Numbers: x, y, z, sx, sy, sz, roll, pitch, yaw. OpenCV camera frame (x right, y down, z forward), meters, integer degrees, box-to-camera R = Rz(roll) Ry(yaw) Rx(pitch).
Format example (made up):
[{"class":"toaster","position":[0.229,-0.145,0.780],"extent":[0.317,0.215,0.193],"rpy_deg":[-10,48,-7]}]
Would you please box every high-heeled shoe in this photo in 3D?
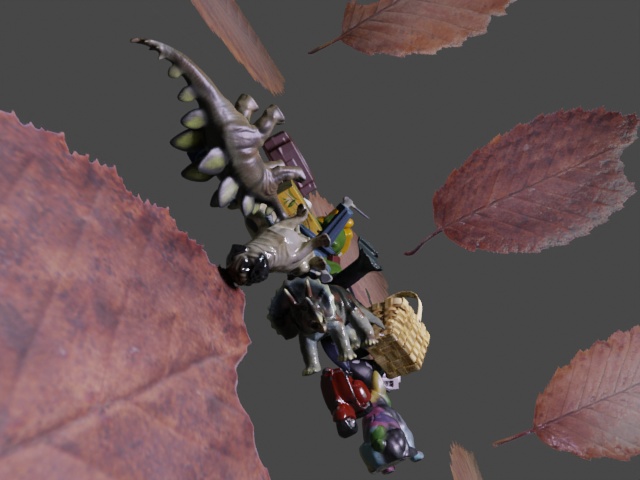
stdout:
[{"class":"high-heeled shoe","position":[0.105,0.340,1.421],"extent":[0.145,0.086,0.249],"rpy_deg":[31,-3,-7]}]

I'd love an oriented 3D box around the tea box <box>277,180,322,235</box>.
[{"class":"tea box","position":[-0.071,-0.062,1.399],"extent":[0.169,0.098,0.068],"rpy_deg":[56,8,-26]}]

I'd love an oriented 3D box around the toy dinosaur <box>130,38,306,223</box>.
[{"class":"toy dinosaur","position":[-0.157,-0.172,0.969],"extent":[0.105,0.198,0.470],"rpy_deg":[14,-37,45]}]

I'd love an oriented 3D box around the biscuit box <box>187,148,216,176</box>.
[{"class":"biscuit box","position":[-0.209,-0.173,1.123],"extent":[0.062,0.059,0.203],"rpy_deg":[63,10,-7]}]

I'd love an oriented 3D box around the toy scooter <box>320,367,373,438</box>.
[{"class":"toy scooter","position":[0.050,0.318,1.118],"extent":[0.135,0.075,0.184],"rpy_deg":[64,15,6]}]

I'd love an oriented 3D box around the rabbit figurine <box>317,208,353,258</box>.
[{"class":"rabbit figurine","position":[0.022,-0.030,1.709],"extent":[0.121,0.162,0.173],"rpy_deg":[41,4,-34]}]

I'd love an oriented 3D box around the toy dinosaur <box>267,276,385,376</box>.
[{"class":"toy dinosaur","position":[0.024,0.153,1.115],"extent":[0.404,0.131,0.192],"rpy_deg":[-8,77,-68]}]

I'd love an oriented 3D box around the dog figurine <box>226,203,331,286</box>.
[{"class":"dog figurine","position":[-0.094,0.038,1.005],"extent":[0.121,0.190,0.172],"rpy_deg":[48,-27,27]}]

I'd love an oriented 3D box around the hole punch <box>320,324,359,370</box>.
[{"class":"hole punch","position":[0.045,0.240,1.295],"extent":[0.116,0.092,0.142],"rpy_deg":[26,23,-11]}]

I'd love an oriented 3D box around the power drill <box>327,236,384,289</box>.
[{"class":"power drill","position":[0.048,0.085,1.311],"extent":[0.086,0.207,0.232],"rpy_deg":[48,13,-23]}]

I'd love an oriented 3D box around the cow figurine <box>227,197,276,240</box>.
[{"class":"cow figurine","position":[-0.127,-0.039,1.136],"extent":[0.195,0.085,0.127],"rpy_deg":[65,4,6]}]

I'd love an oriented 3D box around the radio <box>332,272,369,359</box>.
[{"class":"radio","position":[0.070,0.207,1.479],"extent":[0.131,0.073,0.230],"rpy_deg":[42,23,-62]}]

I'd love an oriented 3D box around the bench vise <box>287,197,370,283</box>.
[{"class":"bench vise","position":[0.005,0.002,1.289],"extent":[0.129,0.240,0.224],"rpy_deg":[37,4,-19]}]

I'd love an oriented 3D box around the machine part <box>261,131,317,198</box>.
[{"class":"machine part","position":[-0.094,-0.226,1.627],"extent":[0.200,0.087,0.201],"rpy_deg":[60,-4,-13]}]

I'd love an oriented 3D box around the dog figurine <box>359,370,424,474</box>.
[{"class":"dog figurine","position":[0.128,0.402,1.206],"extent":[0.191,0.108,0.219],"rpy_deg":[42,18,-55]}]

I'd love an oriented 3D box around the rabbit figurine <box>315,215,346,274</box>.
[{"class":"rabbit figurine","position":[-0.004,0.032,1.508],"extent":[0.170,0.121,0.158],"rpy_deg":[-53,135,-47]}]
